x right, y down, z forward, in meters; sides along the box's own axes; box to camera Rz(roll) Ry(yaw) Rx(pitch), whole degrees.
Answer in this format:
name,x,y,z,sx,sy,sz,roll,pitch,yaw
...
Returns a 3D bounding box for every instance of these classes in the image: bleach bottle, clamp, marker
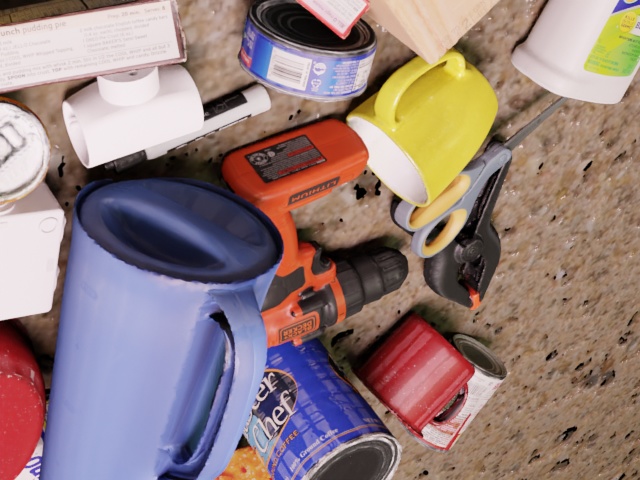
name,x,y,z,sx,sy,sz,roll,pitch,yaw
bleach bottle,0.244,-0.228,0.803,0.102,0.068,0.251,1,124,-41
clamp,0.130,-0.008,0.940,0.120,0.039,0.171,-32,140,-5
marker,-0.090,-0.073,0.714,0.121,0.020,0.020,-26,139,-17

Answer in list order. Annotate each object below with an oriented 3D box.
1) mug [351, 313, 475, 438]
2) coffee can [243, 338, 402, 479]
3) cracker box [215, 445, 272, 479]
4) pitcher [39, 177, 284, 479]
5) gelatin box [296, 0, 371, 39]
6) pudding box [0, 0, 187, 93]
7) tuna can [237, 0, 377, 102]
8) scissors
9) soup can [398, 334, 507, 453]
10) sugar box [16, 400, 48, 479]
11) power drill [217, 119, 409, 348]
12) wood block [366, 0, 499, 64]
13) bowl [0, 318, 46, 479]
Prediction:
name,x,y,z,sx,sy,sz,roll,pitch,yaw
mug,0.097,0.130,0.997,0.081,0.093,0.117,-46,118,0
coffee can,-0.012,0.150,0.893,0.102,0.140,0.103,-22,138,-21
cracker box,-0.143,0.272,0.947,0.213,0.072,0.164,-12,143,-31
pitcher,-0.112,0.092,0.706,0.145,0.149,0.243,18,117,1
gelatin box,-0.019,-0.167,0.638,0.030,0.073,0.089,-50,140,11
pudding box,-0.135,-0.107,0.570,0.113,0.090,0.039,-14,110,-13
tuna can,-0.008,-0.123,0.679,0.085,0.086,0.034,-10,130,-33
scissors,0.138,-0.052,0.878,0.201,0.016,0.096,-30,144,-26
soup can,0.132,0.154,1.071,0.068,0.069,0.102,13,117,-45
sugar box,-0.166,0.149,0.843,0.176,0.048,0.093,-29,140,-15
power drill,-0.005,0.001,0.822,0.184,0.057,0.188,-23,138,-23
wood block,0.032,-0.209,0.625,0.090,0.091,0.205,-44,141,3
bowl,-0.237,0.122,0.705,0.161,0.055,0.162,-28,127,-45
